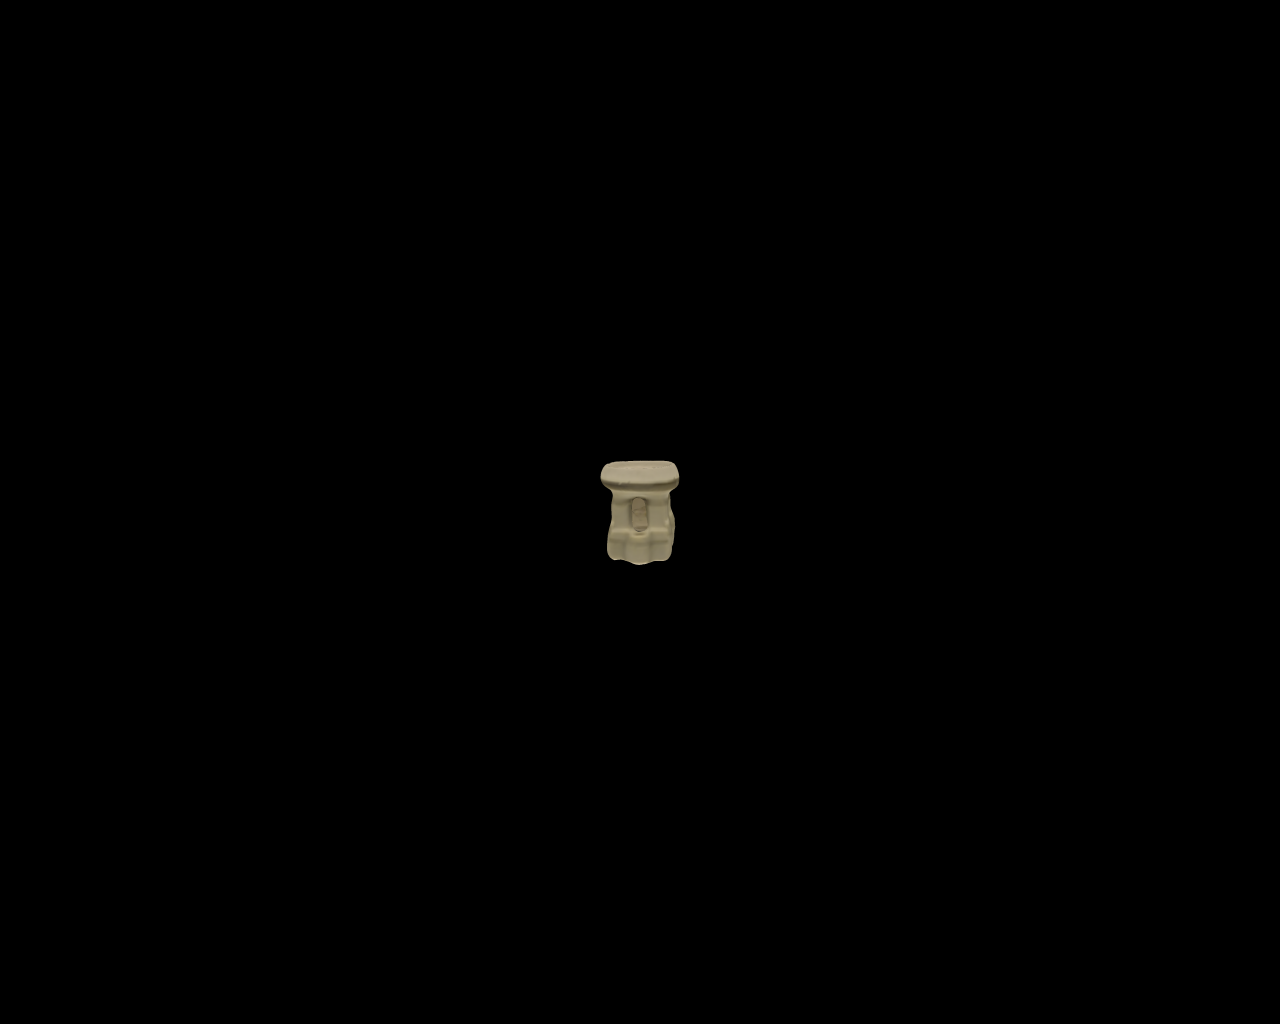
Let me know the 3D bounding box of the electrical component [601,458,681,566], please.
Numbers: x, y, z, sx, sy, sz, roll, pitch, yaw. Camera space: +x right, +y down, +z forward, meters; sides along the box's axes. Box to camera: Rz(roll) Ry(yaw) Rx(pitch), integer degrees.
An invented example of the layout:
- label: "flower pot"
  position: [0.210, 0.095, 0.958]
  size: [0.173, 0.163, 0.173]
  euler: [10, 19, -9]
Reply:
- label: "electrical component"
  position: [0.001, -0.003, 0.650]
  size: [0.048, 0.055, 0.066]
  euler: [1, 11, 4]
